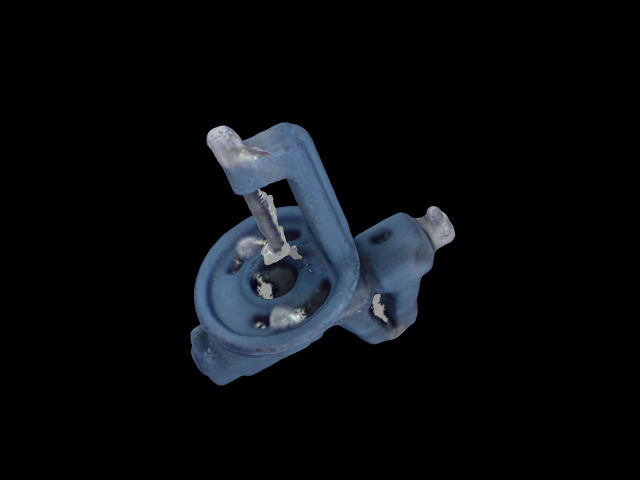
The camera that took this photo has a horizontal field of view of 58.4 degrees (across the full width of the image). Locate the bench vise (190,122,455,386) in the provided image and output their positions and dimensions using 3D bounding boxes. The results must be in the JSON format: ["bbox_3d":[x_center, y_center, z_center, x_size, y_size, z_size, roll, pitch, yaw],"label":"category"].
[{"bbox_3d":[-0.004,-0.005,0.406,0.208,0.220,0.121,-32,53,-28],"label":"bench vise"}]
